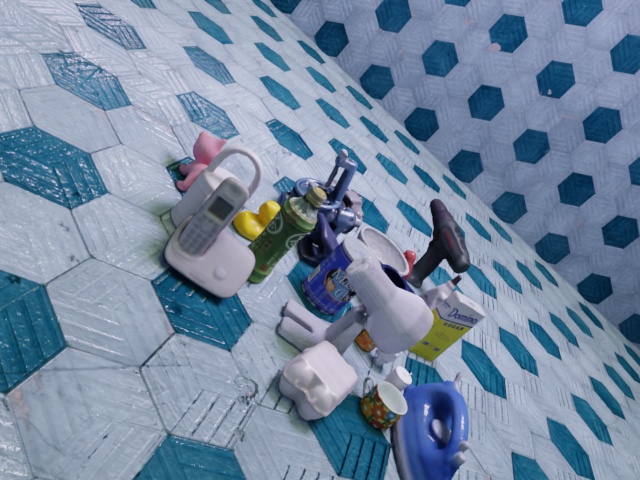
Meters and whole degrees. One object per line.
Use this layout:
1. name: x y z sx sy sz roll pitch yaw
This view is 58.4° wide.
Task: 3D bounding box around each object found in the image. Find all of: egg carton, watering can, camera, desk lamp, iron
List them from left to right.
1. watering can: -0.178 -0.085 1.044 0.101 0.193 0.172 27 29 -33
2. egg carton: -0.001 0.233 0.962 0.107 0.069 0.151 48 24 10
3. camera: 0.040 -0.099 1.524 0.143 0.100 0.137 52 25 18
4. desk lamp: 0.068 0.139 1.044 0.204 0.213 0.118 38 25 -14
5. iron: 0.216 0.352 1.023 0.119 0.141 0.258 37 25 -15

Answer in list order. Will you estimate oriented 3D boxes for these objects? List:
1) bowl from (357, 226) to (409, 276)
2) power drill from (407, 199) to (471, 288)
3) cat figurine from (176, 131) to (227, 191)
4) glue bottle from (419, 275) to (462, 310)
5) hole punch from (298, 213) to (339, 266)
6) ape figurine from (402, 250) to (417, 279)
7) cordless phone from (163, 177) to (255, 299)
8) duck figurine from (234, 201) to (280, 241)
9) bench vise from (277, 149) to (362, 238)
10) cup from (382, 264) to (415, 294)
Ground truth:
1. bowl: 0.148 0.048 1.487 0.168 0.074 0.167 35 25 -19
2. power drill: 0.317 0.024 1.627 0.076 0.208 0.229 15 37 -48
3. cat figurine: -0.235 -0.162 1.175 0.067 0.117 0.127 29 28 -31
4. glue bottle: 0.290 0.146 1.430 0.037 0.173 0.078 31 27 -27
5. hole punch: 0.012 0.005 1.325 0.101 0.091 0.108 30 27 -28
6. ape figurine: 0.227 0.063 1.566 0.078 0.092 0.076 2 47 -57
7. cordless phone: -0.157 -0.004 0.958 0.148 0.184 0.094 36 25 -17
8. duck figurine: -0.123 -0.048 1.204 0.105 0.086 0.077 14 37 -48
9. bench vise: 0.032 -0.114 1.390 0.208 0.219 0.121 20 34 -43
10. cup: 0.157 0.124 1.355 0.118 0.094 0.091 32 27 -25
